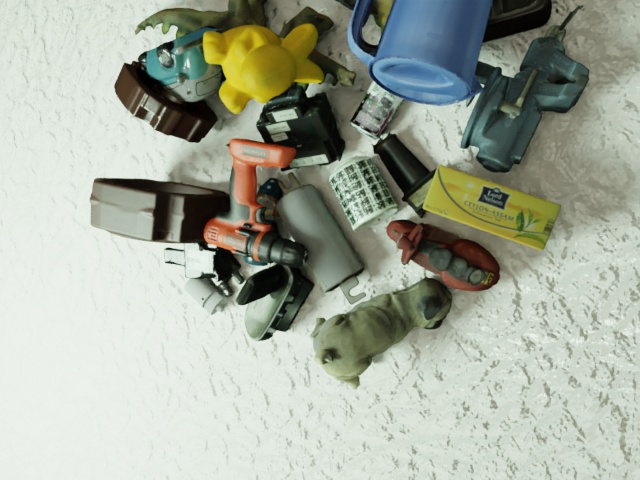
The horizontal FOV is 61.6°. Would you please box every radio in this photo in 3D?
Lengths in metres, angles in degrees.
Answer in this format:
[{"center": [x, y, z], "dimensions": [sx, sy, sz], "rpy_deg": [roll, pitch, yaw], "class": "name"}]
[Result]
[{"center": [0.252, -0.408, 0.762], "dimensions": [0.131, 0.073, 0.229], "rpy_deg": [-4, 91, 24], "class": "radio"}]

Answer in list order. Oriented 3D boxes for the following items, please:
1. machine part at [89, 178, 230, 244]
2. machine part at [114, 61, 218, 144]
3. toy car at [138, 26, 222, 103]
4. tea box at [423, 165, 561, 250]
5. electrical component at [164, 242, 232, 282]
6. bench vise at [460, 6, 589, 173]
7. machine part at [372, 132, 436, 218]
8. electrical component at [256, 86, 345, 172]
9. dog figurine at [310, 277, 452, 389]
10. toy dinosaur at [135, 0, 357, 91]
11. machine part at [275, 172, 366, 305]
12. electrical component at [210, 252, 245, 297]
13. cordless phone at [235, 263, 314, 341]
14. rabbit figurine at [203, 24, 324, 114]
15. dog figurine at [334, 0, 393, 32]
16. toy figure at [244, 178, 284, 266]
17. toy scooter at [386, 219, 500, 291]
[{"center": [-0.276, -0.053, 0.935], "dimensions": [0.202, 0.201, 0.087], "rpy_deg": [10, 99, 22], "class": "machine part"}, {"center": [-0.269, -0.238, 0.938], "dimensions": [0.179, 0.179, 0.056], "rpy_deg": [43, 110, 16], "class": "machine part"}, {"center": [-0.216, -0.275, 0.869], "dimensions": [0.162, 0.109, 0.102], "rpy_deg": [1, 122, 46], "class": "toy car"}, {"center": [0.236, -0.048, 0.757], "dimensions": [0.170, 0.098, 0.068], "rpy_deg": [22, 100, 10], "class": "tea box"}, {"center": [-0.220, 0.033, 0.970], "dimensions": [0.119, 0.048, 0.074], "rpy_deg": [2, 100, 25], "class": "electrical component"}, {"center": [0.236, -0.221, 0.756], "dimensions": [0.241, 0.129, 0.223], "rpy_deg": [26, 100, 16], "class": "bench vise"}, {"center": [0.139, -0.108, 0.845], "dimensions": [0.139, 0.039, 0.084], "rpy_deg": [50, 117, 12], "class": "machine part"}, {"center": [-0.033, -0.180, 0.865], "dimensions": [0.115, 0.134, 0.058], "rpy_deg": [-6, 48, 20], "class": "electrical component"}, {"center": [0.095, 0.126, 0.807], "dimensions": [0.190, 0.172, 0.121], "rpy_deg": [-36, 90, 28], "class": "dog figurine"}, {"center": [-0.138, -0.337, 0.919], "dimensions": [0.472, 0.105, 0.198], "rpy_deg": [31, 107, 23], "class": "toy dinosaur"}, {"center": [-0.002, -0.003, 0.888], "dimensions": [0.079, 0.079, 0.243], "rpy_deg": [-34, 80, 21], "class": "machine part"}, {"center": [-0.181, 0.055, 0.997], "dimensions": [0.063, 0.021, 0.094], "rpy_deg": [-45, 76, 19], "class": "electrical component"}, {"center": [-0.097, 0.105, 0.876], "dimensions": [0.089, 0.184, 0.146], "rpy_deg": [34, 105, 14], "class": "cordless phone"}, {"center": [-0.075, -0.240, 0.763], "dimensions": [0.162, 0.173, 0.121], "rpy_deg": [-12, 115, -10], "class": "rabbit figurine"}, {"center": [0.072, -0.386, 0.791], "dimensions": [0.108, 0.191, 0.219], "rpy_deg": [-44, 61, 12], "class": "dog figurine"}, {"center": [-0.097, -0.033, 0.940], "dimensions": [0.064, 0.058, 0.154], "rpy_deg": [9, 97, -19], "class": "toy figure"}, {"center": [0.172, 0.020, 0.783], "dimensions": [0.184, 0.135, 0.075], "rpy_deg": [28, 101, 18], "class": "toy scooter"}]
